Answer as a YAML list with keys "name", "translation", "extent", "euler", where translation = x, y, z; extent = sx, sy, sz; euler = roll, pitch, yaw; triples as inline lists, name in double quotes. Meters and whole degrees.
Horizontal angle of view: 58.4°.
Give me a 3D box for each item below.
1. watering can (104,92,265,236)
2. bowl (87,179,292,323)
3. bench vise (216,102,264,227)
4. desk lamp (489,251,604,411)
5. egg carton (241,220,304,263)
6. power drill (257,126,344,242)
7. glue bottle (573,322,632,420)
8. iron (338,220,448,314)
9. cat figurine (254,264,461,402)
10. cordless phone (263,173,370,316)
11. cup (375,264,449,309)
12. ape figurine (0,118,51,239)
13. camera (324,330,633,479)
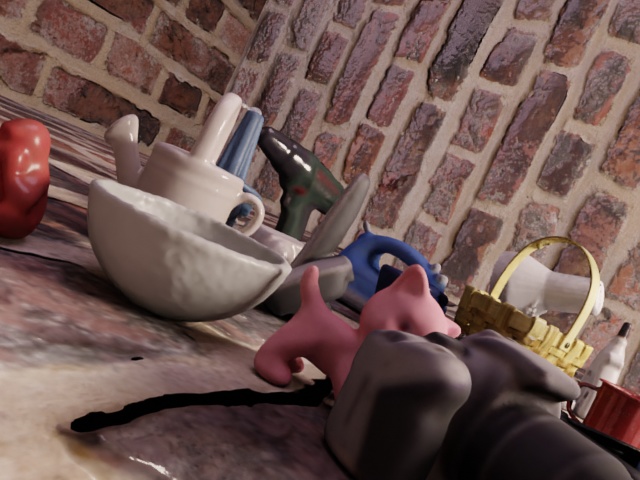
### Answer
- name: "watering can"
  translation: [-0.138, -0.068, 0.595]
  extent: [0.173, 0.194, 0.100]
  euler: [24, 3, -28]
- name: "bowl"
  translation: [-0.111, 0.018, 0.451]
  extent: [0.167, 0.075, 0.167]
  euler: [25, 3, -1]
- name: "bench vise"
  translation: [-0.117, -0.083, 0.799]
  extent: [0.122, 0.220, 0.206]
  euler: [24, 3, -33]
- name: "desk lamp"
  translation: [0.364, 0.141, 0.959]
  extent: [0.202, 0.213, 0.118]
  euler: [28, 3, 40]
- name: "egg carton"
  translation: [-0.063, 0.026, 0.802]
  extent: [0.107, 0.069, 0.150]
  euler: [24, 3, -29]
- name: "power drill"
  translation: [-0.055, -0.055, 0.965]
  extent: [0.231, 0.208, 0.075]
  euler: [23, 4, -45]
- name: "glue bottle"
  translation: [0.466, 0.213, 0.936]
  extent: [0.037, 0.173, 0.078]
  euler: [26, 3, 9]
- name: "iron"
  translation: [0.128, 0.069, 0.945]
  extent: [0.257, 0.141, 0.119]
  euler: [27, 3, 39]
- name: "cat figurine"
  translation: [0.034, 0.065, 0.415]
  extent: [0.127, 0.118, 0.067]
  euler: [26, 3, 6]
- name: "cordless phone"
  translation: [0.006, 0.002, 0.652]
  extent: [0.094, 0.185, 0.147]
  euler: [25, 3, -6]
- name: "cup"
  translation: [0.124, 0.099, 0.833]
  extent: [0.118, 0.095, 0.091]
  euler: [24, 3, -21]
- name: "ape figurine"
  translation: [-0.237, -0.050, 0.435]
  extent: [0.077, 0.092, 0.076]
  euler: [27, 3, 34]
- name: "camera"
  translation: [0.099, 0.110, 0.318]
  extent: [0.144, 0.101, 0.136]
  euler: [24, 3, -27]
